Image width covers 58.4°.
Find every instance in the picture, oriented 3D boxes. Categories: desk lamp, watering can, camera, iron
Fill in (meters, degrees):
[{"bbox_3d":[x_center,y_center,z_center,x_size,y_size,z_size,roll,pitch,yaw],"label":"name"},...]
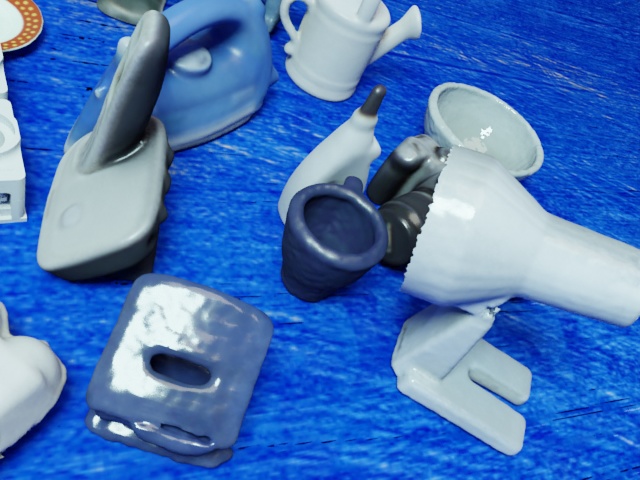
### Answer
[{"bbox_3d":[0.141,0.049,0.469,0.203,0.213,0.118,31,45,-1],"label":"desk lamp"},{"bbox_3d":[0.042,-0.277,0.705,0.173,0.194,0.100,-14,60,-36],"label":"watering can"},{"bbox_3d":[0.108,-0.040,0.606,0.137,0.100,0.143,-24,67,-40],"label":"camera"},{"bbox_3d":[-0.136,-0.177,0.562,0.118,0.141,0.259,39,45,7],"label":"iron"}]

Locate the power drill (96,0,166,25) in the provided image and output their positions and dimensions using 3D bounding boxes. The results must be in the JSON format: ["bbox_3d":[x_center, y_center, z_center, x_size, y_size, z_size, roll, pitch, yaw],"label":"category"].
[{"bbox_3d":[-0.193,-0.353,0.633,0.076,0.208,0.229,12,49,-19],"label":"power drill"}]

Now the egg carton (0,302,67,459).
[{"bbox_3d":[-0.232,0.098,0.329,0.107,0.069,0.150,37,45,5],"label":"egg carton"}]

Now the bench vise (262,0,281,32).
[{"bbox_3d":[-0.088,-0.389,0.711,0.208,0.219,0.121,11,49,-20],"label":"bench vise"}]

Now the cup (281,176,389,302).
[{"bbox_3d":[0.005,0.002,0.520,0.092,0.095,0.118,26,45,-6],"label":"cup"}]

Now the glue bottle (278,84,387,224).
[{"bbox_3d":[0.021,-0.076,0.539,0.078,0.173,0.037,-4,55,-30],"label":"glue bottle"}]

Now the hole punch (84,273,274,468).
[{"bbox_3d":[-0.094,0.091,0.394,0.109,0.091,0.101,21,46,-11],"label":"hole punch"}]

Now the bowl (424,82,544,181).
[{"bbox_3d":[0.198,-0.123,0.743,0.168,0.074,0.167,15,48,-17],"label":"bowl"}]

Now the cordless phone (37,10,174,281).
[{"bbox_3d":[-0.152,-0.066,0.429,0.094,0.185,0.147,7,50,-23],"label":"cordless phone"}]
